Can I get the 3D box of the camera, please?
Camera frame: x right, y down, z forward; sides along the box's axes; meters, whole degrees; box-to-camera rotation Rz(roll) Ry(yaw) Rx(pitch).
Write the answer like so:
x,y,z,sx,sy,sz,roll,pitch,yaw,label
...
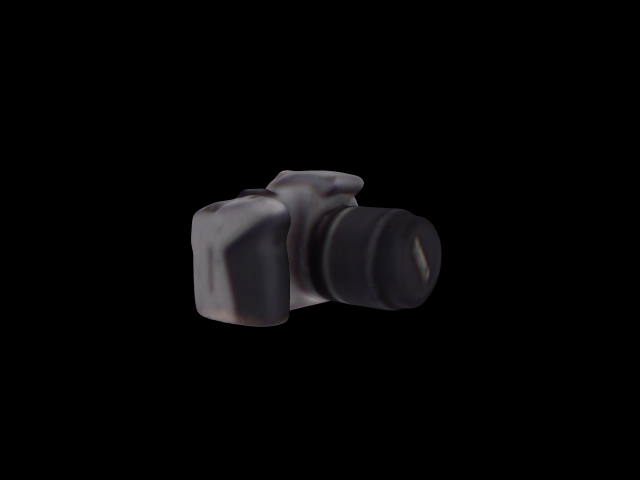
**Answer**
x,y,z,sx,sy,sz,roll,pitch,yaw,label
0.004,0.001,0.400,0.136,0.101,0.144,5,8,40,camera
